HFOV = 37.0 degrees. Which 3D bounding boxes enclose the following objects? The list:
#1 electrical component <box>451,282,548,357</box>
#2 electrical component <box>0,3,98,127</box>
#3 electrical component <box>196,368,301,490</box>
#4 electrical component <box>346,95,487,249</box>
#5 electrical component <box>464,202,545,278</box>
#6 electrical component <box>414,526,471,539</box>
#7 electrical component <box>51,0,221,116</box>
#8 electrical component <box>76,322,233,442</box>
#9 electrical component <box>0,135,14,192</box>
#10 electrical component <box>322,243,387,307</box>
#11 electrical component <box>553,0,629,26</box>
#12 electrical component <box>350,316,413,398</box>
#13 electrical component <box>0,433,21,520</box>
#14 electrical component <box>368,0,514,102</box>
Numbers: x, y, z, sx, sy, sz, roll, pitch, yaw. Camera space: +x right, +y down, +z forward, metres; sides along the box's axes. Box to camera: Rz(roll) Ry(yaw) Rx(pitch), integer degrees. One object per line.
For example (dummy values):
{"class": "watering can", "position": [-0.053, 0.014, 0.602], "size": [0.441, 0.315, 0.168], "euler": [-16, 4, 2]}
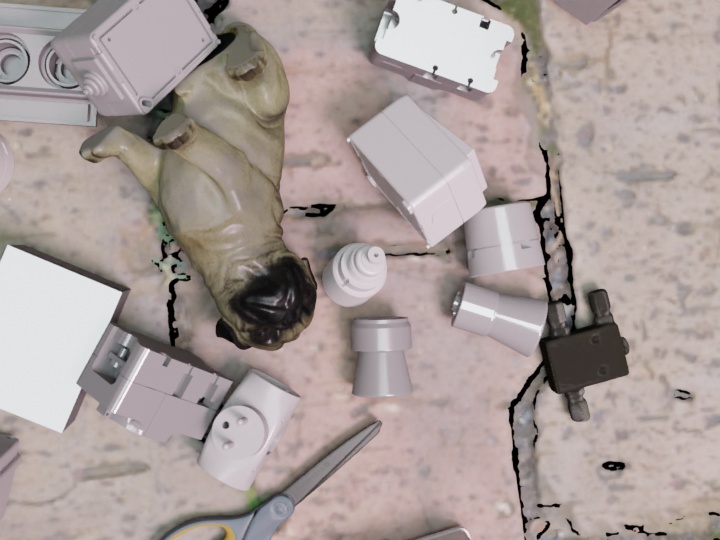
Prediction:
{"class": "electrical component", "position": [0.100, 0.034, 0.790], "size": [0.065, 0.044, 0.044], "euler": [17, 90, -1]}
{"class": "electrical component", "position": [-0.240, -0.141, 0.742], "size": [0.121, 0.063, 0.078], "euler": [3, 91, -5]}
{"class": "electrical component", "position": [-0.082, 0.113, 0.755], "size": [0.043, 0.079, 0.077], "euler": [30, 89, 7]}
{"class": "electrical component", "position": [0.040, -0.076, 0.758], "size": [0.061, 0.061, 0.096], "euler": [-37, 59, -3]}
{"class": "electrical component", "position": [0.103, -0.022, 0.782], "size": [0.055, 0.055, 0.047], "euler": [-10, 89, -5]}
{"class": "electrical component", "position": [0.043, 0.257, 0.782], "size": [0.109, 0.056, 0.108], "euler": [-16, 93, -5]}
{"class": "electrical component", "position": [-0.152, -0.144, 0.699], "size": [0.096, 0.061, 0.061], "euler": [-51, 127, -29]}
{"class": "electrical component", "position": [-0.143, 0.081, 0.742], "size": [0.089, 0.050, 0.055], "euler": [30, 88, -49]}
{"class": "electrical component", "position": [-0.275, -0.076, 0.748], "size": [0.055, 0.047, 0.055], "euler": [0, 91, -5]}
{"class": "electrical component", "position": [0.000, 0.000, 0.763], "size": [0.040, 0.078, 0.040], "euler": [5, 74, -16]}
{"class": "electrical component", "position": [0.169, -0.219, 0.761], "size": [0.062, 0.096, 0.061], "euler": [36, 88, -5]}
{"class": "electrical component", "position": [0.016, 0.062, 0.780], "size": [0.045, 0.045, 0.055], "euler": [-2, 91, -5]}
{"class": "electrical component", "position": [-0.281, 0.143, 0.721], "size": [0.078, 0.113, 0.057], "euler": [14, 93, -5]}
{"class": "electrical component", "position": [0.056, -0.160, 0.772], "size": [0.089, 0.056, 0.050], "euler": [19, 90, -5]}
